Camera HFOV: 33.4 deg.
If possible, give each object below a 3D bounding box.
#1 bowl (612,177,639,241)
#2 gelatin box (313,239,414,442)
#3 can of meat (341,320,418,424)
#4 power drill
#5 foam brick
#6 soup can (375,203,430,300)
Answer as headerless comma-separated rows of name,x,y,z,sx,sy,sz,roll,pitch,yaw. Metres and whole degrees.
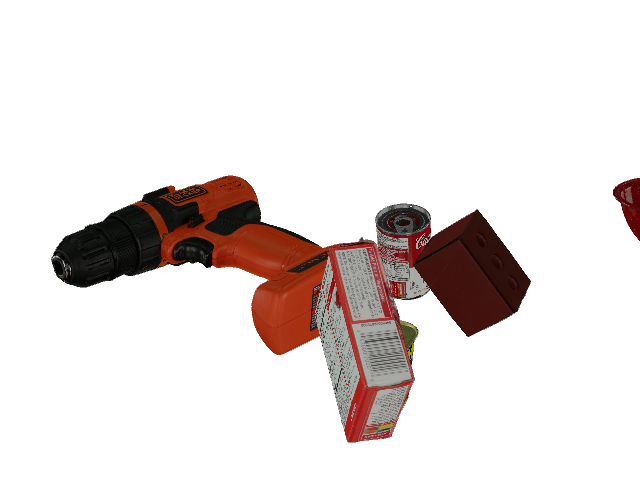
bowl,0.363,-0.017,1.028,0.162,0.055,0.162,0,19,0
gelatin box,0.023,0.056,0.590,0.030,0.089,0.073,-7,-32,-12
can of meat,0.059,0.139,1.090,0.057,0.084,0.102,13,27,19
power drill,-0.073,0.014,0.772,0.188,0.057,0.184,26,36,35
foam brick,0.122,0.027,0.857,0.051,0.078,0.053,-32,10,34
soup can,0.104,0.015,1.326,0.068,0.102,0.068,-4,34,2
